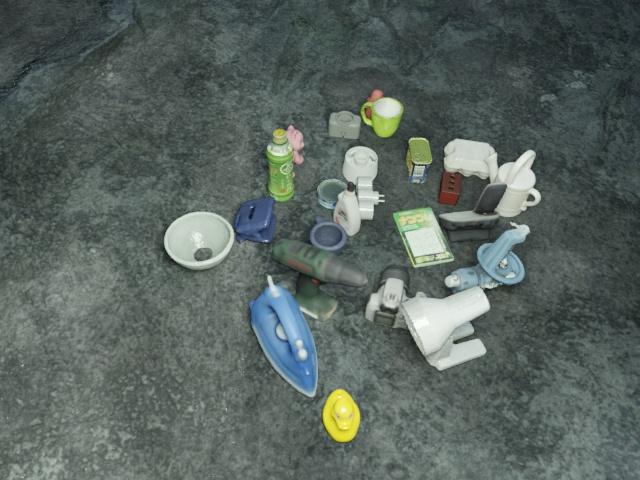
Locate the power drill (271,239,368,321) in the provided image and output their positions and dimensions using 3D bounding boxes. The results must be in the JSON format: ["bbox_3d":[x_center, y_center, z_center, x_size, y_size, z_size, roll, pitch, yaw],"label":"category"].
[{"bbox_3d":[-0.002,0.091,1.284,0.229,0.208,0.076,26,56,16],"label":"power drill"}]

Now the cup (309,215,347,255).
[{"bbox_3d":[0.013,0.005,1.422,0.092,0.095,0.117,-18,56,-16],"label":"cup"}]

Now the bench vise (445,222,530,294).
[{"bbox_3d":[0.399,0.062,1.321,0.208,0.220,0.121,-33,61,-25],"label":"bench vise"}]

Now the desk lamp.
[{"bbox_3d":[0.268,0.185,1.224,0.203,0.213,0.117,-16,55,-14],"label":"desk lamp"}]

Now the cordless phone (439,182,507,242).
[{"bbox_3d":[0.390,-0.084,1.454,0.147,0.185,0.094,-8,53,-9],"label":"cordless phone"}]

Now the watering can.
[{"bbox_3d":[0.508,-0.162,1.515,0.172,0.194,0.101,24,55,15],"label":"watering can"}]

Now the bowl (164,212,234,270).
[{"bbox_3d":[-0.294,0.015,1.410,0.167,0.075,0.167,2,53,-2],"label":"bowl"}]

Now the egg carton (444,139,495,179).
[{"bbox_3d":[0.429,-0.233,1.643,0.150,0.069,0.107,8,53,3],"label":"egg carton"}]

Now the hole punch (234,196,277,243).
[{"bbox_3d":[-0.165,-0.054,1.460,0.101,0.091,0.108,7,53,2],"label":"hole punch"}]

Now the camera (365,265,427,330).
[{"bbox_3d":[0.186,0.126,1.335,0.143,0.101,0.137,12,53,6],"label":"camera"}]

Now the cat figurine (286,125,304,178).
[{"bbox_3d":[-0.084,-0.256,1.601,0.067,0.118,0.128,16,54,9],"label":"cat figurine"}]

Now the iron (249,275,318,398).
[{"bbox_3d":[-0.066,0.202,1.238,0.119,0.141,0.257,-20,56,-17],"label":"iron"}]

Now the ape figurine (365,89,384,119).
[{"bbox_3d":[0.174,-0.420,1.758,0.076,0.092,0.077,-32,61,-24],"label":"ape figurine"}]

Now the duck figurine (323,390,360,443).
[{"bbox_3d":[0.045,0.349,1.167,0.077,0.086,0.104,-3,53,-5],"label":"duck figurine"}]

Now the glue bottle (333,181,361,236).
[{"bbox_3d":[0.071,-0.088,1.447,0.037,0.173,0.078,-36,62,-26],"label":"glue bottle"}]
